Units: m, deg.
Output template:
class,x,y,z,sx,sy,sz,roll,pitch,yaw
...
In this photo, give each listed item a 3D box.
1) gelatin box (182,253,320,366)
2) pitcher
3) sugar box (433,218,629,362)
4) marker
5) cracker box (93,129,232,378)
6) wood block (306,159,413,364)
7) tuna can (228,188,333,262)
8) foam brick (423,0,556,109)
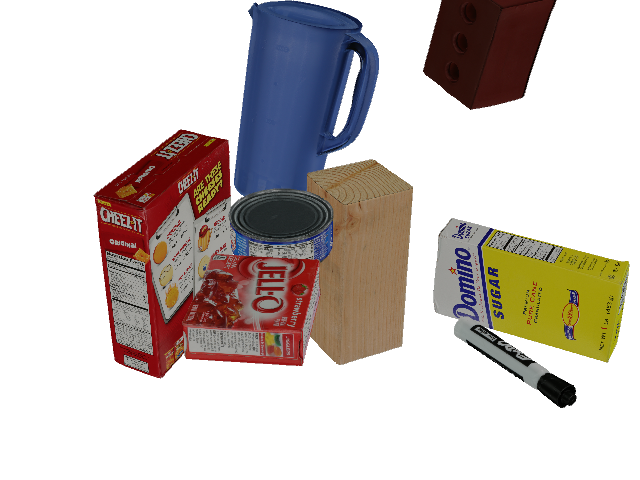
class,x,y,z,sx,sy,sz,roll,pitch,yaw
gelatin box,-0.041,0.041,0.671,0.073,0.030,0.089,3,29,7
pitcher,-0.027,-0.163,1.309,0.144,0.243,0.149,5,23,-15
sugar box,0.196,0.046,1.010,0.176,0.093,0.048,13,34,21
marker,0.146,0.091,0.807,0.020,0.020,0.121,0,22,-37
cracker box,-0.162,0.012,1.145,0.072,0.214,0.164,14,35,21
wood block,0.040,0.025,1.217,0.090,0.206,0.090,-14,32,-25
tuna can,-0.032,-0.008,0.875,0.086,0.034,0.086,0,31,0
foam brick,0.109,-0.134,0.697,0.051,0.078,0.053,-19,48,-32
